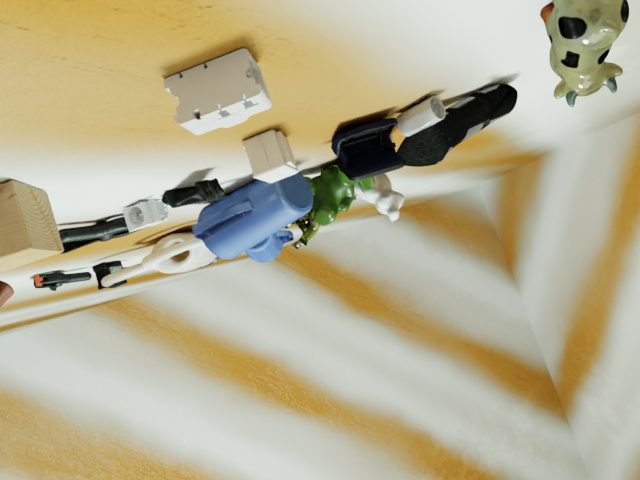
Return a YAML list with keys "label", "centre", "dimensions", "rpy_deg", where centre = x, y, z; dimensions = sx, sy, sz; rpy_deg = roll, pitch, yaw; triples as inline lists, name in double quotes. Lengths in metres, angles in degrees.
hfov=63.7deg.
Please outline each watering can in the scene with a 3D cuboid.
- label: "watering can"
  centre: [-0.404, 0.046, 1.401]
  dimensions: [0.345, 0.104, 0.225]
  rpy_deg: [-21, 176, 20]

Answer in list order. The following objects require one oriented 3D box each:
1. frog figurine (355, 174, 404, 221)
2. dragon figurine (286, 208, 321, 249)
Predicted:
- label: "frog figurine"
  centre: [0.151, -0.119, 1.332]
  dimensions: [0.122, 0.160, 0.137]
  rpy_deg: [-18, 175, 14]
- label: "dragon figurine"
  centre: [0.005, -0.090, 1.781]
  dimensions: [0.246, 0.122, 0.406]
  rpy_deg: [-36, -173, -29]
